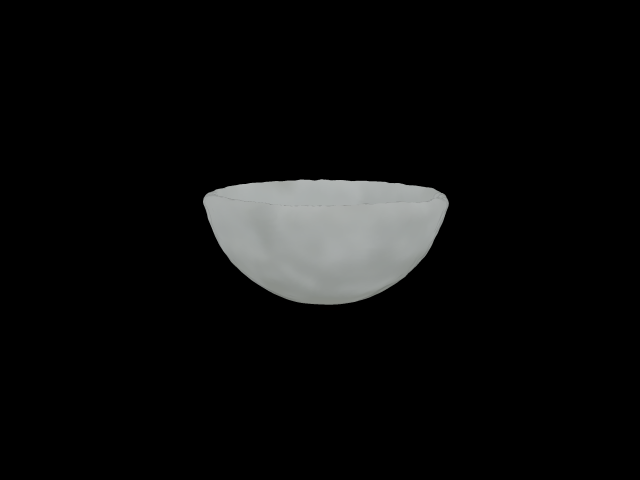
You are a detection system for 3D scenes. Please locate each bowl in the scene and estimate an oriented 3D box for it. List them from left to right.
[{"bbox_3d":[0.004,0.001,0.400,0.167,0.075,0.167,0,12,0],"label":"bowl"}]
